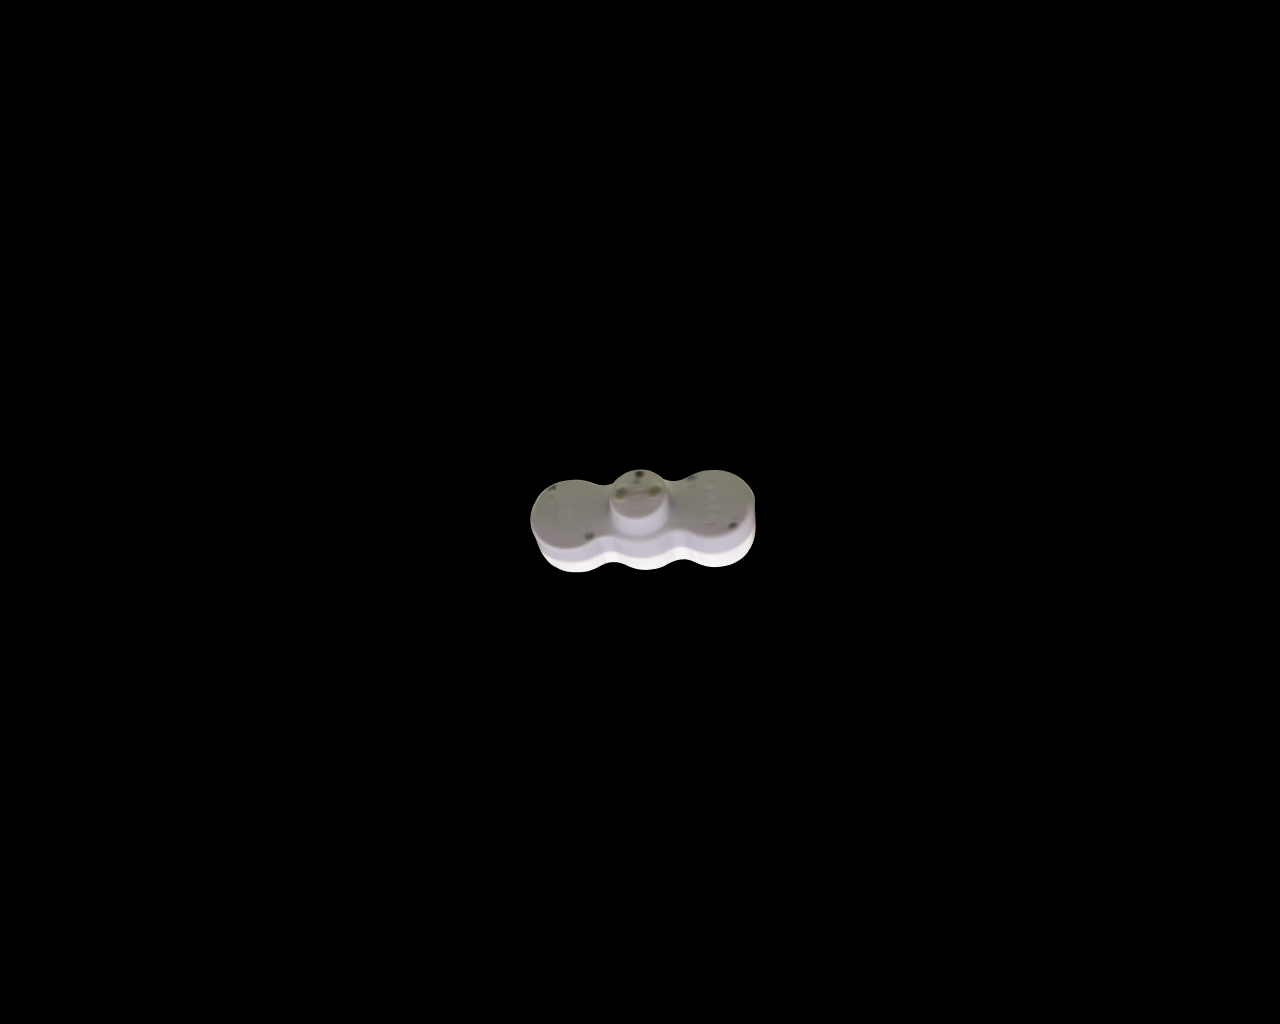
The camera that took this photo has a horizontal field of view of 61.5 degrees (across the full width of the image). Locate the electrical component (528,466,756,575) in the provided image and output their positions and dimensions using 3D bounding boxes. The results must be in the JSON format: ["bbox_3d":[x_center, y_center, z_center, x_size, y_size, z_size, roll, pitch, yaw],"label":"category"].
[{"bbox_3d":[0.001,-0.003,0.650,0.138,0.052,0.073,-3,-32,5],"label":"electrical component"}]
